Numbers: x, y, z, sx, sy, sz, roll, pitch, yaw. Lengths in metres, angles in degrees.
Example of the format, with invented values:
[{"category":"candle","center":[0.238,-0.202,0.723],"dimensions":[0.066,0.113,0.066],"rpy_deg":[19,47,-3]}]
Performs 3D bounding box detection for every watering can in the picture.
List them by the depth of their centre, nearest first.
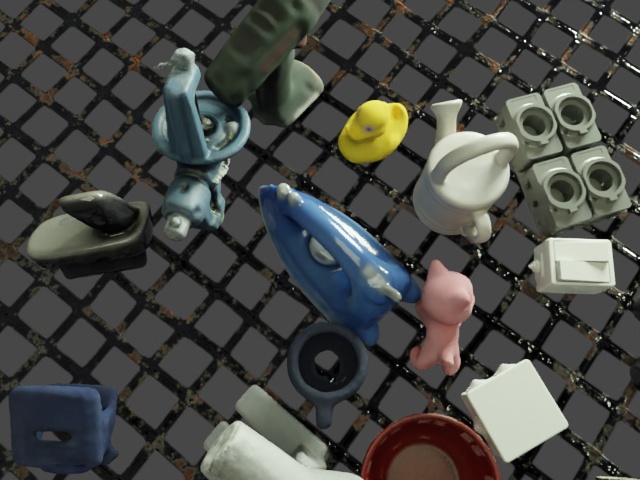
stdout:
[{"category":"watering can","center":[0.172,-0.086,0.694],"dimensions":[0.101,0.194,0.172],"rpy_deg":[-35,77,-9]}]

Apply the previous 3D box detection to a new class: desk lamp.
[{"category":"desk lamp","center":[-0.039,0.253,0.590],"dimensions":[0.203,0.213,0.118],"rpy_deg":[38,78,10]}]

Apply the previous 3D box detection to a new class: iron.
[{"category":"iron","center":[0.006,0.002,0.696],"dimensions":[0.119,0.141,0.258],"rpy_deg":[-44,79,-11]}]

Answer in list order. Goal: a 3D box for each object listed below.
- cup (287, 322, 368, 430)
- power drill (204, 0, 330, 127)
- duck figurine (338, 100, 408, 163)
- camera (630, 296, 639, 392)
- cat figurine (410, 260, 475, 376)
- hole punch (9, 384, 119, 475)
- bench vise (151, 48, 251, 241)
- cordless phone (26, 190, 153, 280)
[{"category":"cup","center":[0.008,0.161,0.677],"dimensions":[0.091,0.095,0.118],"rpy_deg":[3,75,1]},{"category":"power drill","center":[-0.045,-0.242,0.728],"dimensions":[0.075,0.208,0.230],"rpy_deg":[39,78,10]},{"category":"duck figurine","center":[0.074,-0.157,0.769],"dimensions":[0.104,0.086,0.077],"rpy_deg":[-32,77,-8]},{"category":"camera","center":[0.439,0.126,0.685],"dimensions":[0.137,0.101,0.143],"rpy_deg":[-31,77,-8]},{"category":"cat figurine","center":[0.150,0.093,0.684],"dimensions":[0.067,0.118,0.128],"rpy_deg":[5,75,2]},{"category":"hole punch","center":[-0.296,0.217,0.662],"dimensions":[0.108,0.091,0.101],"rpy_deg":[1,75,0]},{"category":"bench vise","center":[-0.143,-0.110,0.686],"dimensions":[0.121,0.220,0.207],"rpy_deg":[-7,75,-2]},{"category":"cordless phone","center":[-0.286,-0.021,0.678],"dimensions":[0.147,0.185,0.094],"rpy_deg":[-14,75,-4]}]
